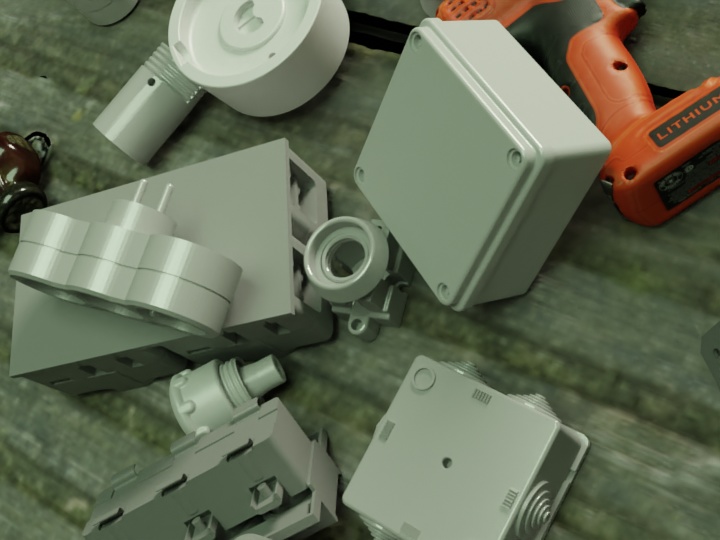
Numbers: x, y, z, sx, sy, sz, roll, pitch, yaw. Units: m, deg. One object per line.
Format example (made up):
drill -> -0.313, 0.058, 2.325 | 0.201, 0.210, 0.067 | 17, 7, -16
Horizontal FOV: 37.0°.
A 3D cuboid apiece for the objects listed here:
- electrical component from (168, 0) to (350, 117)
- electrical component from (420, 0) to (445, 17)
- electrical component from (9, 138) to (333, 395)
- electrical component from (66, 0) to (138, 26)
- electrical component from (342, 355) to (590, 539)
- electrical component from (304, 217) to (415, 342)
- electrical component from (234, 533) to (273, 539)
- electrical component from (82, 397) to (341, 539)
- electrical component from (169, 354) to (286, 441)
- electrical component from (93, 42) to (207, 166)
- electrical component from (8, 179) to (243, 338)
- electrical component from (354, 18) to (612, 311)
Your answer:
electrical component -> -0.058, -0.148, 0.674 | 0.108, 0.060, 0.108 | -10, 66, 23
electrical component -> 0.047, -0.181, 0.639 | 0.045, 0.055, 0.045 | -10, 66, 23
electrical component -> -0.111, 0.004, 0.639 | 0.186, 0.060, 0.105 | -13, 65, 21
electrical component -> -0.173, -0.251, 0.766 | 0.052, 0.074, 0.138 | 29, 84, 32
electrical component -> 0.050, 0.099, 0.527 | 0.100, 0.048, 0.099 | 24, 82, 32
electrical component -> 0.000, 0.000, 0.588 | 0.048, 0.055, 0.066 | 7, 73, 28
electrical component -> -0.016, 0.175, 0.495 | 0.113, 0.057, 0.078 | 20, 77, -7
electrical component -> -0.079, 0.123, 0.566 | 0.121, 0.063, 0.078 | -29, 19, 13
electrical component -> -0.072, 0.069, 0.604 | 0.062, 0.048, 0.048 | -28, 60, 6
electrical component -> -0.133, -0.113, 0.707 | 0.081, 0.043, 0.043 | -50, 57, 1
electrical component -> -0.123, -0.015, 0.584 | 0.138, 0.052, 0.073 | 11, 75, 30
electrical component -> 0.058, -0.055, 0.552 | 0.108, 0.056, 0.108 | 56, 140, 31
